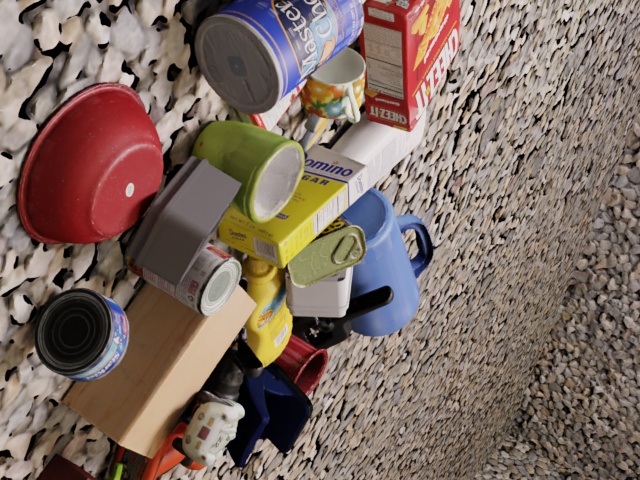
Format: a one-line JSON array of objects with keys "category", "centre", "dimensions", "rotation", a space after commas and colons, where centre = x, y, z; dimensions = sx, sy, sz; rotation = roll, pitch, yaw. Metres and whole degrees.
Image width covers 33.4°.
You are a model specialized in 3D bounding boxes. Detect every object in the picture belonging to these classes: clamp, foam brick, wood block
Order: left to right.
[{"category": "foam brick", "centre": [-0.276, 0.280, 1.182], "dimensions": [0.053, 0.051, 0.078], "rotation": [-53, 157, -14]}, {"category": "wood block", "centre": [-0.171, 0.121, 1.160], "dimensions": [0.206, 0.090, 0.090], "rotation": [-56, 158, -10]}, {"category": "clamp", "centre": [-0.103, 0.125, 1.279], "dimensions": [0.039, 0.120, 0.172], "rotation": [-2, 156, -15]}, {"category": "clamp", "centre": [0.014, 0.108, 1.505], "dimensions": [0.210, 0.164, 0.036], "rotation": [96, -1, -59]}]

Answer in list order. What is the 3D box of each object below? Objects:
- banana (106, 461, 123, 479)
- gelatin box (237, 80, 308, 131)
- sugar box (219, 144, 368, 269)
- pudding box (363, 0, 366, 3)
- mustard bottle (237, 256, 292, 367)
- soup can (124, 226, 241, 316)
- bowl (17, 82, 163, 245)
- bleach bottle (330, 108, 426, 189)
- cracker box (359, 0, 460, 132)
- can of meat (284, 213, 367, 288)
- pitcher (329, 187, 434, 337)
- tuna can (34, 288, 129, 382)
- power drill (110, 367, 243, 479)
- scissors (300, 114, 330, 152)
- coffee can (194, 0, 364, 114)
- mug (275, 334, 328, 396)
[{"category": "banana", "centre": [-0.297, 0.342, 1.239], "dimensions": [0.197, 0.037, 0.069], "rotation": [-46, 137, -34]}, {"category": "gelatin box", "centre": [-0.054, -0.164, 1.141], "dimensions": [0.089, 0.030, 0.073], "rotation": [-55, 157, -14]}, {"category": "sugar box", "centre": [-0.029, -0.044, 1.256], "dimensions": [0.176, 0.093, 0.048], "rotation": [-46, 146, -35]}, {"category": "pudding box", "centre": [0.016, -0.274, 1.147], "dimensions": [0.113, 0.039, 0.090], "rotation": [-55, 157, -18]}, {"category": "mustard bottle", "centre": [-0.074, 0.078, 1.357], "dimensions": [0.096, 0.058, 0.192], "rotation": [-54, 158, -32]}, {"category": "soup can", "centre": [-0.140, 0.026, 1.093], "dimensions": [0.068, 0.102, 0.068], "rotation": [-47, 154, -31]}, {"category": "bowl", "centre": [-0.190, -0.056, 0.948], "dimensions": [0.162, 0.055, 0.162], "rotation": [-47, 155, -30]}, {"category": "bleach bottle", "centre": [0.039, -0.096, 1.386], "dimensions": [0.250, 0.068, 0.102], "rotation": [-45, 153, -29]}, {"category": "cracker box", "centre": [0.115, -0.262, 1.304], "dimensions": [0.164, 0.072, 0.214], "rotation": [-59, 159, -26]}, {"category": "can of meat", "centre": [-0.008, 0.001, 1.286], "dimensions": [0.102, 0.084, 0.057], "rotation": [-24, 126, -14]}, {"category": "pitcher", "centre": [0.074, 0.022, 1.518], "dimensions": [0.243, 0.145, 0.149], "rotation": [72, 29, -58]}, {"category": "tuna can", "centre": [-0.226, 0.089, 1.008], "dimensions": [0.086, 0.086, 0.033], "rotation": [-58, 156, -6]}, {"category": "power drill", "centre": [-0.171, 0.235, 1.342], "dimensions": [0.187, 0.057, 0.185], "rotation": [-19, 134, -59]}, {"category": "scissors", "centre": [0.024, -0.175, 1.311], "dimensions": [0.201, 0.016, 0.096], "rotation": [-51, 175, -48]}, {"category": "coffee can", "centre": [-0.038, -0.201, 1.033], "dimensions": [0.140, 0.103, 0.103], "rotation": [-44, 153, -35]}, {"category": "mug", "centre": [-0.054, 0.185, 1.503], "dimensions": [0.117, 0.082, 0.093], "rotation": [-59, 158, -3]}]
